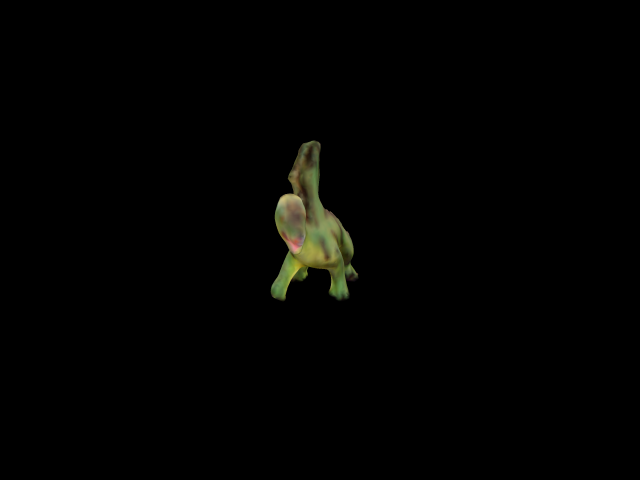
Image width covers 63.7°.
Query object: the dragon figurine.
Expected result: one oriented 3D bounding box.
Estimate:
[{"bbox_3d":[0.003,-0.043,0.850,0.122,0.239,0.416,3,18,11],"label":"dragon figurine"}]
